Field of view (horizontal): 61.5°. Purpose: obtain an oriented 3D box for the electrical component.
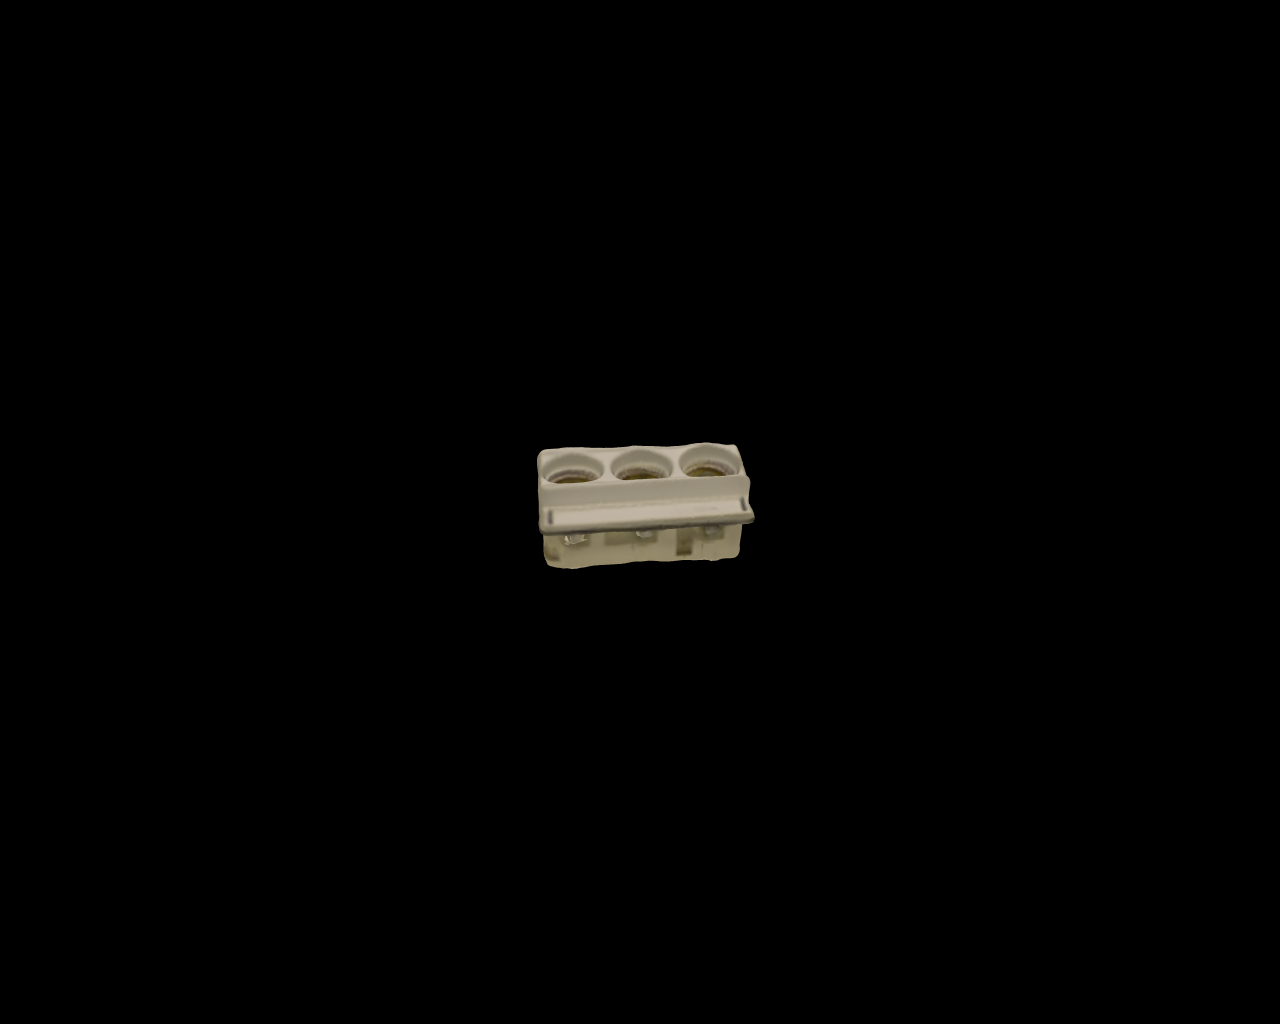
[{"bbox_3d":[0.001,-0.003,0.650,0.121,0.063,0.079,-3,32,-5],"label":"electrical component"}]
